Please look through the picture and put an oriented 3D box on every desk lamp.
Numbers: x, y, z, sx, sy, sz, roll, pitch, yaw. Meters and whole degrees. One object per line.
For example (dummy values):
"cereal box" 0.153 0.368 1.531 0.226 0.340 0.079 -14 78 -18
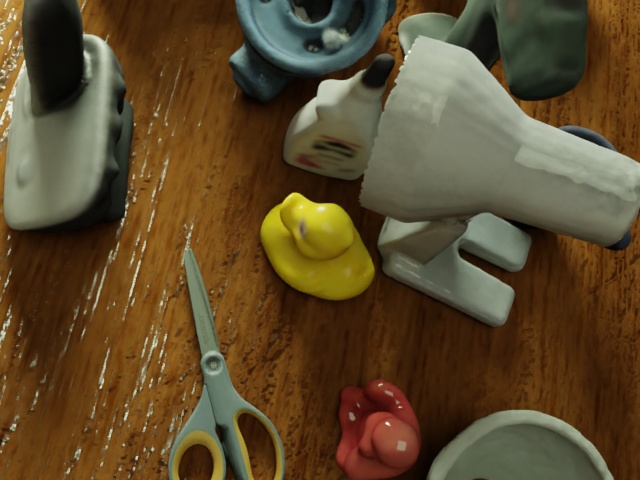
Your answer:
"desk lamp" 0.115 -0.033 0.431 0.203 0.213 0.118 26 72 -6

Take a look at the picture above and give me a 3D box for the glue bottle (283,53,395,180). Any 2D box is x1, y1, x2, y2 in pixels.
"glue bottle" 0.021 -0.096 0.445 0.078 0.173 0.037 10 74 -11

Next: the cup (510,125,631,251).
"cup" 0.219 -0.034 0.520 0.092 0.095 0.118 -35 86 -19

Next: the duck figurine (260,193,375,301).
"duck figurine" 0.004 0.002 0.463 0.104 0.086 0.077 39 71 -2

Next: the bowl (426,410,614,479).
"bowl" 0.146 0.219 0.449 0.168 0.074 0.167 3 75 -13

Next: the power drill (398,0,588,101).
"power drill" 0.141 -0.210 0.485 0.076 0.208 0.229 -8 78 -15

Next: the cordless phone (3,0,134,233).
"cordless phone" -0.182 -0.090 0.387 0.094 0.185 0.147 -1 76 -14

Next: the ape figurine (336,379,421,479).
"ape figurine" 0.048 0.149 0.433 0.076 0.092 0.078 44 71 0

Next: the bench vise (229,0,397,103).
"bench vise" 0.015 -0.226 0.451 0.121 0.219 0.207 31 71 -4
